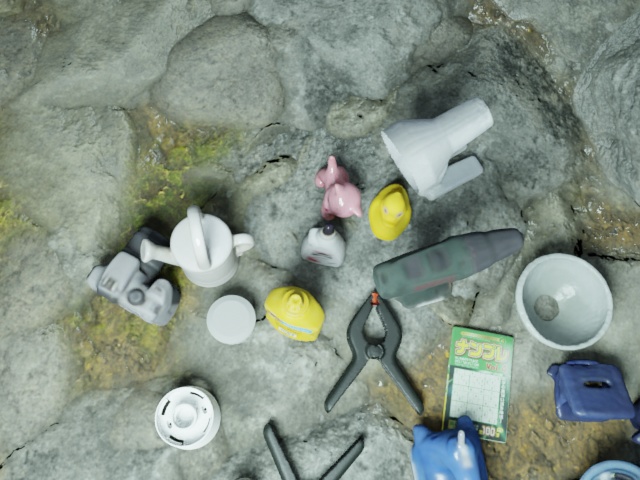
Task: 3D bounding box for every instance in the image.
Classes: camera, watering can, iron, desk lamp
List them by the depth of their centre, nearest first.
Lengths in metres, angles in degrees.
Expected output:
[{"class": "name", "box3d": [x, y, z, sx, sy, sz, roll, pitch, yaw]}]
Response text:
[{"class": "iron", "box3d": [0.220, 0.402, 0.858, 0.118, 0.141, 0.258, -10, 74, -6]}, {"class": "watering can", "box3d": [-0.196, 0.011, 0.925, 0.173, 0.194, 0.101, -30, 77, -11]}, {"class": "camera", "box3d": [-0.294, 0.053, 0.955, 0.143, 0.101, 0.137, 28, 73, 5]}, {"class": "desk lamp", "box3d": [0.202, -0.156, 0.989, 0.203, 0.213, 0.118, -28, 76, -11]}]

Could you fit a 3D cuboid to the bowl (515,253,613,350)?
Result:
[{"class": "bowl", "box3d": [0.409, 0.111, 0.993, 0.167, 0.075, 0.167, 1, 73, -3]}]

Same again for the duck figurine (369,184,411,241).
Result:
[{"class": "duck figurine", "box3d": [0.130, -0.058, 1.022, 0.077, 0.086, 0.104, 17, 73, 2]}]

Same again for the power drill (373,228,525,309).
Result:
[{"class": "power drill", "box3d": [0.192, 0.048, 0.929, 0.230, 0.208, 0.075, -16, 74, -8]}]

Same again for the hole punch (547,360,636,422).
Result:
[{"class": "hole punch", "box3d": [0.446, 0.248, 0.945, 0.108, 0.091, 0.101, 1, 73, -3]}]

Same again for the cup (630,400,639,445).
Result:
[{"class": "cup", "box3d": [0.541, 0.297, 0.933, 0.118, 0.095, 0.091, -29, 77, -11]}]

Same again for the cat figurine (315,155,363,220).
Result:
[{"class": "cat figurine", "box3d": [0.034, -0.087, 1.009, 0.067, 0.118, 0.128, -12, 74, -6]}]

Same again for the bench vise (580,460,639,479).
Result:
[{"class": "bench vise", "box3d": [0.479, 0.371, 0.842, 0.207, 0.220, 0.121, -27, 76, -11]}]

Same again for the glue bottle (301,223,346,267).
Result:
[{"class": "glue bottle", "box3d": [0.009, 0.003, 0.950, 0.078, 0.173, 0.037, 9, 73, 0]}]
